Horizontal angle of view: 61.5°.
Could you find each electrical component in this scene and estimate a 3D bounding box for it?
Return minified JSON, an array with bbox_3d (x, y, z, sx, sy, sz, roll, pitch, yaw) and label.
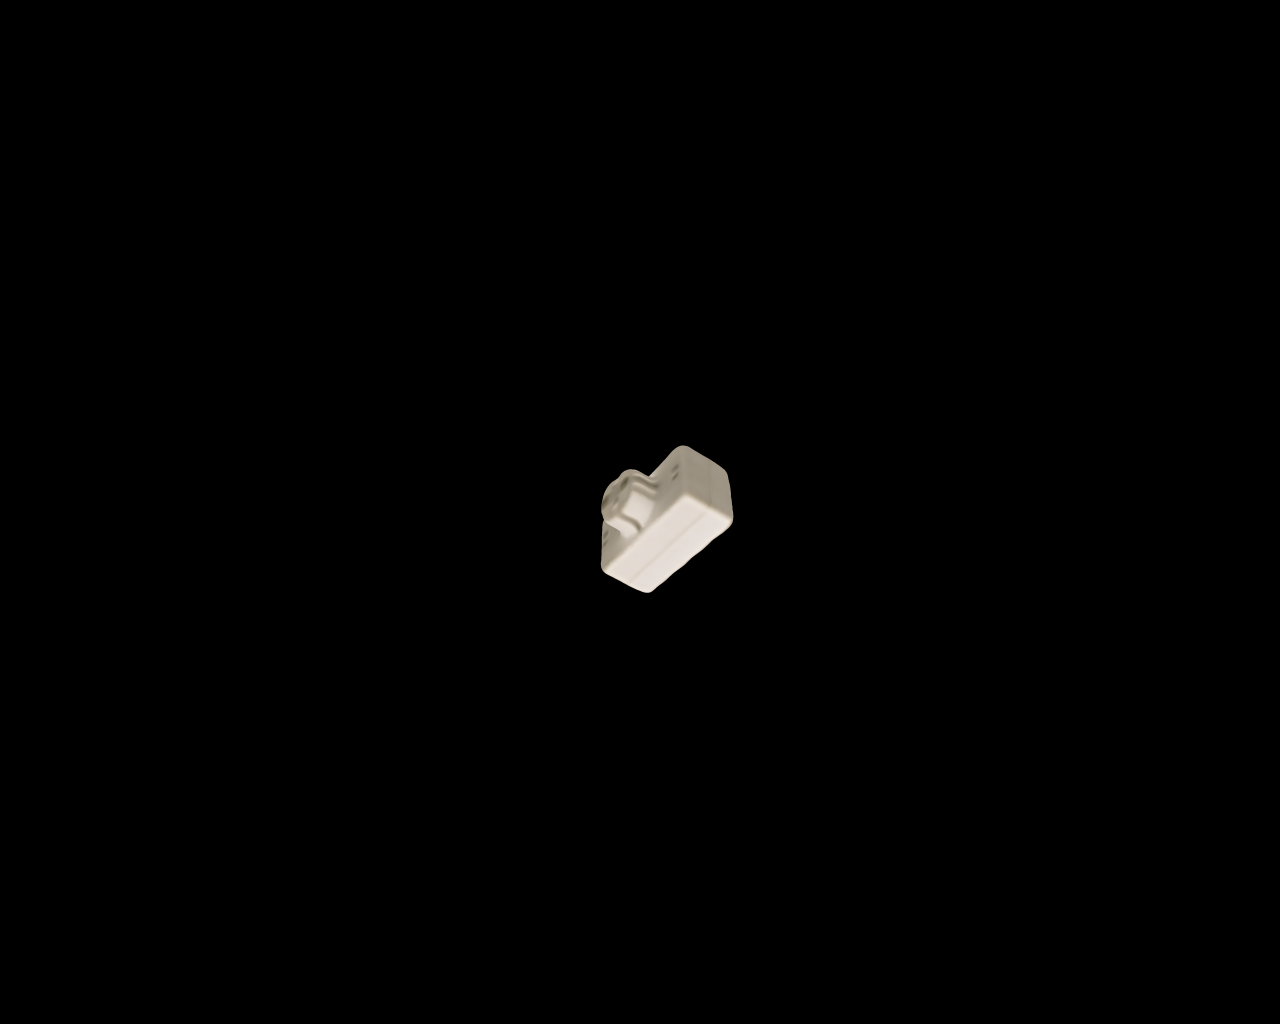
[{"bbox_3d":[0.001,-0.003,0.650,0.075,0.047,0.083,29,-54,-24],"label":"electrical component"}]
